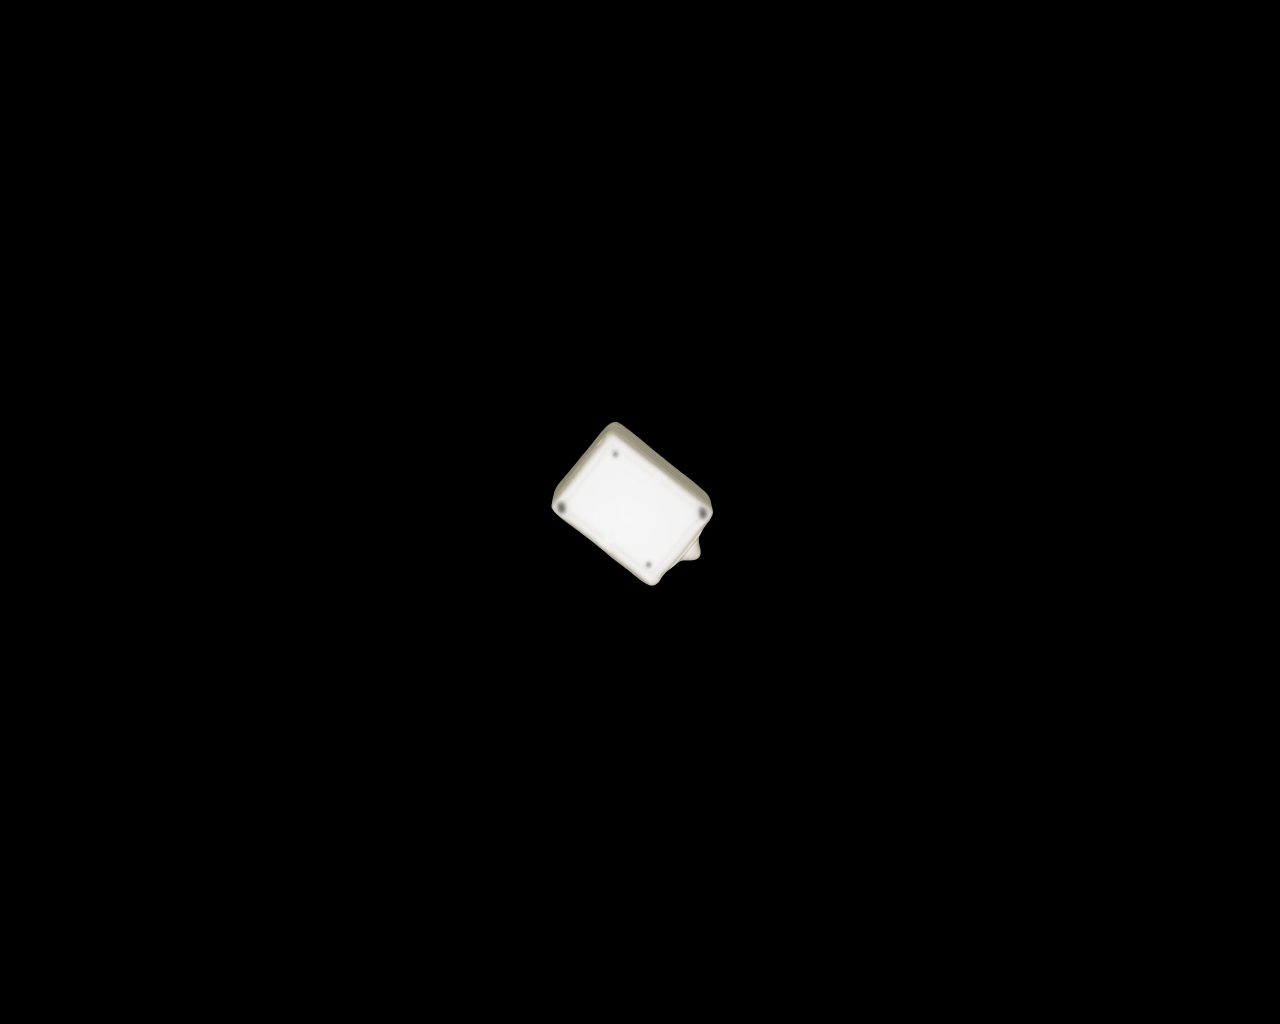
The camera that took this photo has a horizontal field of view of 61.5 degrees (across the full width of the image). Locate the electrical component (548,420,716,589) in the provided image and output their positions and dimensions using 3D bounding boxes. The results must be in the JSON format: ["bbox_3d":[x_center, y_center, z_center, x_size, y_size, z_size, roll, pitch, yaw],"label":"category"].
[{"bbox_3d":[0.001,-0.003,0.650,0.096,0.061,0.061,38,9,-7],"label":"electrical component"}]
